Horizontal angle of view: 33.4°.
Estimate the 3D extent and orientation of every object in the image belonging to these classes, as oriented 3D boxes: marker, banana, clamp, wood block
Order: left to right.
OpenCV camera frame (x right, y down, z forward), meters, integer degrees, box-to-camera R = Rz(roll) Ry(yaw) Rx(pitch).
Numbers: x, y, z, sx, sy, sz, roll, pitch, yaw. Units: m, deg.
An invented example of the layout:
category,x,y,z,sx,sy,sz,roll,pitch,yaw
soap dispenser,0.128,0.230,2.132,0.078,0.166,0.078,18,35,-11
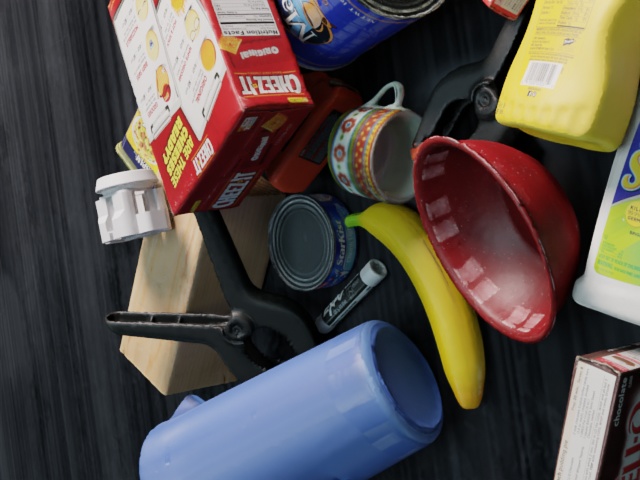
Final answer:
category,x,y,z,sx,sy,sz,roll,pitch,yaw
wood block,-0.115,0.032,1.023,0.090,0.090,0.206,35,120,39
clamp,-0.069,0.062,0.940,0.210,0.036,0.165,29,115,-1
marker,0.018,0.059,0.938,0.121,0.020,0.020,-49,61,38
banana,0.087,0.038,0.854,0.198,0.037,0.070,60,151,24
clamp,0.131,-0.115,0.785,0.172,0.039,0.120,-25,70,38

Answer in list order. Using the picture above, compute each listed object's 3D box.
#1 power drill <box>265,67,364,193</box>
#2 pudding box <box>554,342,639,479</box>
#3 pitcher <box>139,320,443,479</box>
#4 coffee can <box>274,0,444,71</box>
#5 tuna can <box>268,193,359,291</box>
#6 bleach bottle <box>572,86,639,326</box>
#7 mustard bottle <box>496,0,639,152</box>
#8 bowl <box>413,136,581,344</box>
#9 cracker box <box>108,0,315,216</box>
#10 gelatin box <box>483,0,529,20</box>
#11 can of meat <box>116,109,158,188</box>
category,x,y,z,sx,sy,sz,roll,pitch,yaw
power drill,-0.063,-0.127,0.946,0.188,0.057,0.185,47,109,28
pudding box,0.198,0.127,0.705,0.039,0.089,0.113,18,107,45
pitcher,-0.020,0.174,0.881,0.243,0.144,0.149,-32,100,26
coffee can,0.025,-0.196,0.810,0.140,0.102,0.103,-16,83,65
tuna can,-0.006,0.001,0.945,0.086,0.033,0.086,7,100,46
bleach bottle,0.232,-0.071,0.667,0.103,0.067,0.251,20,106,44
mustard bottle,0.180,-0.157,0.685,0.096,0.058,0.192,26,100,61
bowl,0.133,-0.010,0.754,0.162,0.055,0.162,54,161,28
cracker box,-0.095,-0.152,0.862,0.164,0.072,0.214,-47,58,53
gelatin box,0.137,-0.210,0.748,0.089,0.030,0.073,-57,36,24
can of meat,-0.149,-0.097,1.068,0.102,0.057,0.084,51,126,29
